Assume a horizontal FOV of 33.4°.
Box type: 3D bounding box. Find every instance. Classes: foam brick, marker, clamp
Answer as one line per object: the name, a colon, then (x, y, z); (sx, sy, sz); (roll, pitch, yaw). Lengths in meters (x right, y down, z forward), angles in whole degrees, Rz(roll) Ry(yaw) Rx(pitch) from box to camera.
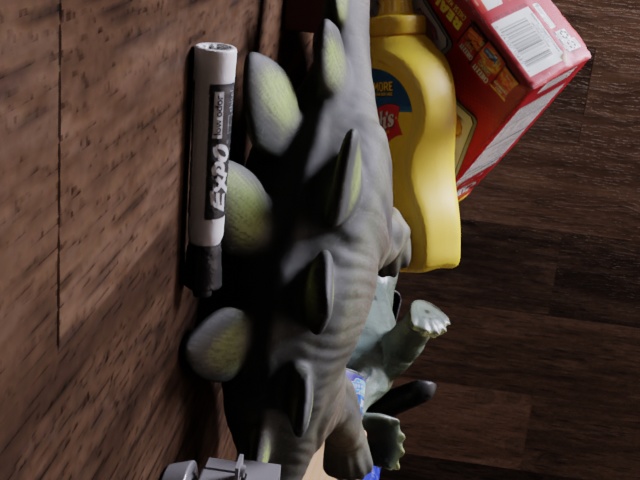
foam brick: (0.006, -0.183, 0.733); (0.053, 0.051, 0.078); (-68, 165, -69)
marker: (-0.052, -0.030, 0.493); (0.020, 0.020, 0.121); (-69, 166, -68)
clamp: (0.049, 0.173, 1.092); (0.210, 0.036, 0.164); (-63, -158, 18)

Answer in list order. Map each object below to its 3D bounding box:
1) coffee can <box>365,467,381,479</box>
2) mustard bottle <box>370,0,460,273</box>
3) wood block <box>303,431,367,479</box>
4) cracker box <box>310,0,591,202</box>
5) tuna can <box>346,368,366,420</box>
coffee can: (0.017, 0.295, 1.252); (0.140, 0.103, 0.103); (-76, 171, -51)
mustard bottle: (0.055, -0.077, 0.735); (0.096, 0.058, 0.191); (13, -73, 60)
wood block: (-0.026, 0.225, 0.749); (0.206, 0.091, 0.090); (-74, 170, -61)
cracker box: (0.088, -0.133, 0.805); (0.164, 0.072, 0.214); (56, -27, 12)
tuna can: (-0.008, 0.117, 0.816); (0.086, 0.086, 0.034); (81, 16, -72)
